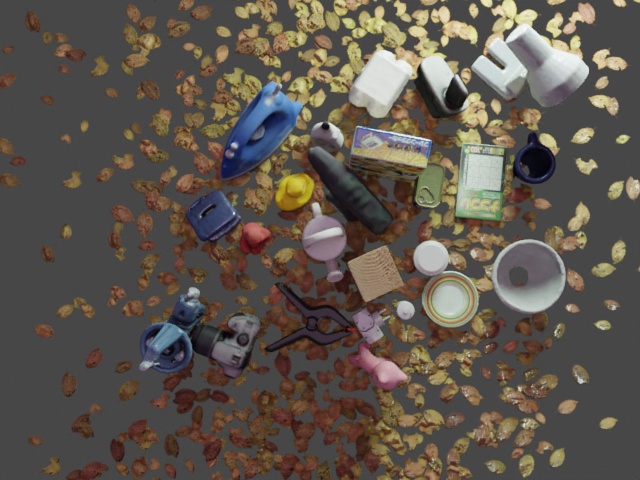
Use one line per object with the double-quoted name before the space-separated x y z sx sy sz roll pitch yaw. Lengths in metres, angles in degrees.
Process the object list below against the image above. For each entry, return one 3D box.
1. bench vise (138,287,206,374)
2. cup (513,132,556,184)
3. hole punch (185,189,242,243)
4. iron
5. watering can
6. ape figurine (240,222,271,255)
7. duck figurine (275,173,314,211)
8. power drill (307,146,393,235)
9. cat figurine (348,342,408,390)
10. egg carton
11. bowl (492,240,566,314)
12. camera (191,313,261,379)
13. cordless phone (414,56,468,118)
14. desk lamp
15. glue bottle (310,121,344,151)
"bench vise" -0.337 0.203 1.253 0.121 0.219 0.207 8 88 1
"cup" 0.480 -0.183 1.318 0.091 0.095 0.118 -4 88 1
"hole punch" -0.252 -0.056 1.325 0.108 0.091 0.101 -38 88 0
"iron" -0.155 -0.245 1.304 0.118 0.141 0.258 37 89 2
"watering can" 0.014 0.004 1.268 0.101 0.194 0.173 -38 88 0
"ape figurine" -0.152 -0.005 1.322 0.078 0.092 0.076 -16 88 0
"duck figurine" -0.061 -0.115 1.327 0.104 0.086 0.077 -43 88 -1
"power drill" 0.061 -0.103 1.264 0.229 0.208 0.075 44 89 2
"cat figurine" 0.130 0.292 1.296 0.128 0.117 0.067 33 89 2
"egg carton" 0.140 -0.366 1.341 0.107 0.069 0.150 32 89 2
"bowl" 0.470 0.084 1.320 0.167 0.074 0.167 0 88 1
"camera" -0.220 0.230 1.311 0.137 0.101 0.143 21 89 1
"cordless phone" 0.283 -0.357 1.281 0.094 0.185 0.147 -32 88 0
"desk lamp" 0.460 -0.381 1.265 0.203 0.213 0.118 40 89 2
"glue bottle" 0.015 -0.241 1.286 0.078 0.173 0.037 19 89 2
